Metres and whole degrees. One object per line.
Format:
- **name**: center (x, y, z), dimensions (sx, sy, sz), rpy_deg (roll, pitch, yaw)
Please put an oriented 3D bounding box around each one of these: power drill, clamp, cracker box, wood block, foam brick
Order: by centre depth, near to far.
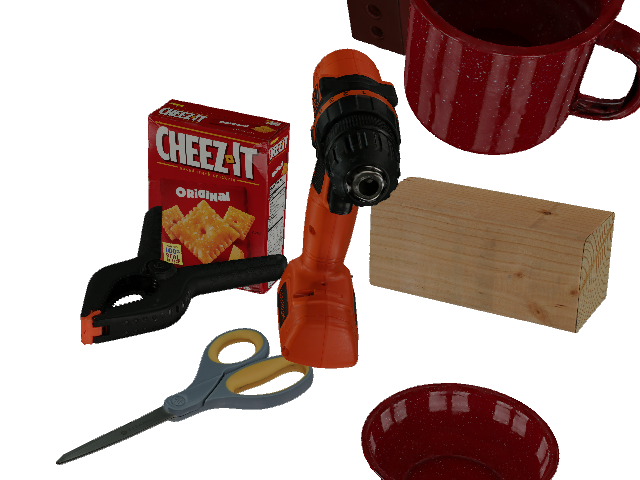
- **power drill**: center (0.012, -0.013, 0.690), dimensions (0.057, 0.188, 0.184), rpy_deg (8, 28, -5)
- **foam brick**: center (0.055, -0.195, 0.838), dimensions (0.053, 0.051, 0.078), rpy_deg (24, -30, 27)
- **clamp**: center (-0.155, 0.032, 0.993), dimensions (0.165, 0.036, 0.209), rpy_deg (25, 36, 30)
- **wood block**: center (0.157, 0.008, 1.000), dimensions (0.206, 0.090, 0.090), rpy_deg (12, 24, 29)
- **cracker box**: center (-0.129, -0.052, 1.324), dimensions (0.164, 0.214, 0.072), rpy_deg (13, 30, 17)

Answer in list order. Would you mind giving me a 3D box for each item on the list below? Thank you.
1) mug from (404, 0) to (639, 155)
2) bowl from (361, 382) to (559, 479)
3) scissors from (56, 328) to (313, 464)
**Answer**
- **mug**: center (0.091, -0.088, 0.472), dimensions (0.117, 0.093, 0.081), rpy_deg (23, -28, 13)
- **bowl**: center (0.114, 0.187, 0.888), dimensions (0.162, 0.055, 0.162), rpy_deg (0, 29, 0)
- **scissors**: center (-0.105, 0.110, 0.797), dimensions (0.201, 0.016, 0.096), rpy_deg (-11, 34, -20)
